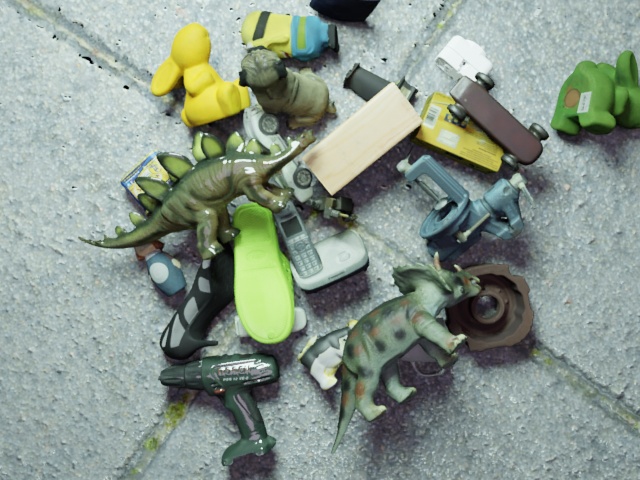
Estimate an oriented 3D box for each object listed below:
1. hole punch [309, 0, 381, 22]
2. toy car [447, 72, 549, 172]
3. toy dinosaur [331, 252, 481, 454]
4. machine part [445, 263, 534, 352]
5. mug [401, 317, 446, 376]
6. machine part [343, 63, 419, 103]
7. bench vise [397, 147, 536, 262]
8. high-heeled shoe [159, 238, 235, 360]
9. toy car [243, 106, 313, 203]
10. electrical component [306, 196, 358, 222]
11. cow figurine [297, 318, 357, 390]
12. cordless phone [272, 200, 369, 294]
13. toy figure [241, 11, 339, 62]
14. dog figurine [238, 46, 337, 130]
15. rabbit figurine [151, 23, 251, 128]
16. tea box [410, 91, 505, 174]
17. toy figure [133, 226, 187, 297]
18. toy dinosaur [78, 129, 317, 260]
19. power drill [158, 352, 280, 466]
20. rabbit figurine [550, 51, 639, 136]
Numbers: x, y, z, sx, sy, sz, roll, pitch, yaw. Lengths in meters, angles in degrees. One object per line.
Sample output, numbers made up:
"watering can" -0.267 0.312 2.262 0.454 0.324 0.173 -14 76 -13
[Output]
"hole punch" 0.042 -0.446 0.971 0.116 0.142 0.092 -17 98 -11
"toy car" 0.314 -0.210 0.956 0.202 0.053 0.089 39 102 -7
"toy dinosaur" 0.122 0.183 0.960 0.405 0.131 0.192 -39 59 3
"machine part" 0.323 0.128 1.046 0.179 0.056 0.179 0 93 1
"mug" 0.196 0.209 1.043 0.107 0.081 0.109 -8 97 11
"machine part" 0.113 -0.287 1.026 0.139 0.039 0.084 25 102 -4
"bench vise" 0.248 -0.075 0.979 0.240 0.129 0.223 41 127 -10
"high-heeled shoe" -0.243 0.108 1.049 0.145 0.086 0.248 -4 74 31
"toy car" -0.078 -0.157 0.993 0.056 0.074 0.201 -39 110 -13
"electrical component" 0.028 -0.058 1.014 0.078 0.102 0.045 -2 87 22
"cow figurine" 0.041 0.204 1.045 0.167 0.068 0.098 -42 87 1
"cordless phone" -0.001 -0.003 1.023 0.147 0.089 0.184 -25 89 2
"toy figure" -0.056 -0.378 0.997 0.180 0.082 0.089 -1 74 7
"dog figurine" -0.050 -0.267 0.949 0.172 0.190 0.121 2 94 -2
"rabbit figurine" -0.222 -0.301 0.983 0.163 0.122 0.173 -6 115 22
"tea box" 0.269 -0.201 1.016 0.170 0.068 0.098 24 93 -3
"toy figure" -0.315 0.035 1.035 0.064 0.058 0.154 -34 92 -19
"toy dinosaur" -0.215 -0.073 0.953 0.471 0.105 0.198 -32 100 10
"power drill" -0.182 0.323 1.050 0.232 0.086 0.207 -14 86 -2
"rabbit figurine" 0.539 -0.263 1.009 0.170 0.121 0.159 6 87 -19
